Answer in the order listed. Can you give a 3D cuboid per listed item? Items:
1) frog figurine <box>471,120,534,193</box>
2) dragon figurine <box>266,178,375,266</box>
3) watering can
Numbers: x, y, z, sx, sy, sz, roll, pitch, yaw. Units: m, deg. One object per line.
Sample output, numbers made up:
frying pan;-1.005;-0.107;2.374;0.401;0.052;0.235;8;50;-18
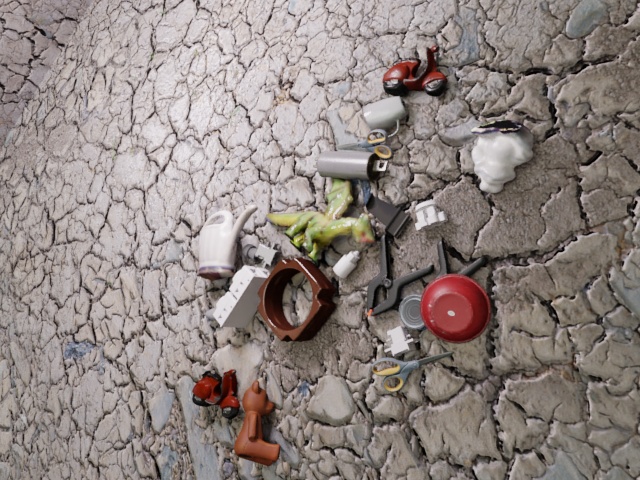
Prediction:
frog figurine;0.421;-0.191;1.188;0.137;0.125;0.157;0;116;27
dragon figurine;0.004;-0.073;1.454;0.243;0.120;0.416;-48;43;-4
watering can;-0.299;0.011;1.608;0.345;0.104;0.227;-14;70;51
